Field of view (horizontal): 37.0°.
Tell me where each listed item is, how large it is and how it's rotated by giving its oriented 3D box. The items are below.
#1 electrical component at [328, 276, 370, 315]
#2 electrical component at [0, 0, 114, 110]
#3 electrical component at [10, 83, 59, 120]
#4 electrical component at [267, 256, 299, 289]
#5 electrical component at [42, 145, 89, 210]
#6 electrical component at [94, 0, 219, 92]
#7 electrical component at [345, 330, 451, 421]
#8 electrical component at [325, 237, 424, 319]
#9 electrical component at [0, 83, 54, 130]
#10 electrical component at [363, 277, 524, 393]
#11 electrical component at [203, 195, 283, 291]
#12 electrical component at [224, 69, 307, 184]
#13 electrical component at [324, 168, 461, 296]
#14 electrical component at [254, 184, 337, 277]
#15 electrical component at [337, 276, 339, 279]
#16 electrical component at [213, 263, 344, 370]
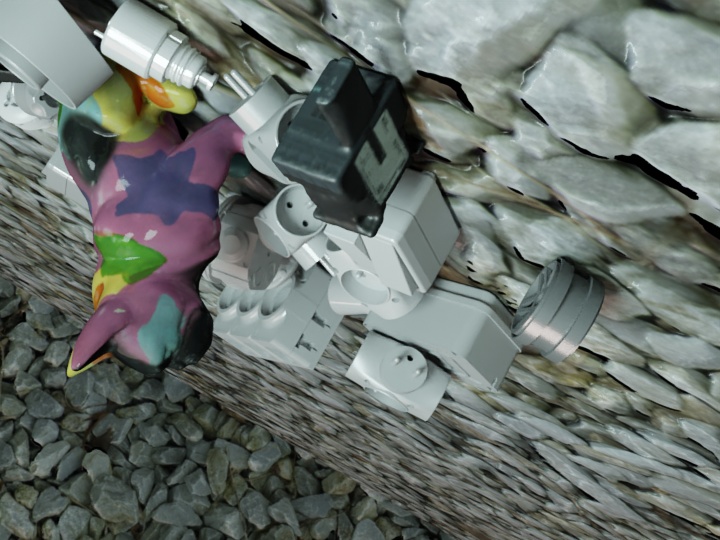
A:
[{"bbox_3d":[0.009,0.023,0.954,0.065,0.044,0.044,9,155,42],"label":"electrical component"},{"bbox_3d":[-0.205,-0.154,0.698,0.099,0.064,0.099,37,171,7],"label":"electrical component"},{"bbox_3d":[-0.271,-0.150,0.904,0.062,0.043,0.043,17,161,43],"label":"electrical component"},{"bbox_3d":[-0.090,-0.016,1.009,0.062,0.048,0.048,44,161,-21],"label":"electrical component"},{"bbox_3d":[-0.254,-0.102,0.995,0.061,0.061,0.096,32,165,-10],"label":"electrical component"},{"bbox_3d":[-0.126,-0.138,0.679,0.078,0.040,0.040,31,165,-4],"label":"electrical component"},{"bbox_3d":[0.033,0.083,0.870,0.077,0.044,0.079,29,165,2],"label":"electrical component"},{"bbox_3d":[0.025,-0.005,0.819,0.079,0.044,0.077,-10,130,42],"label":"electrical component"},{"bbox_3d":[-0.294,-0.145,0.965,0.048,0.048,0.062,27,172,11],"label":"electrical component"},{"bbox_3d":[0.070,0.048,0.889,0.113,0.057,0.078,16,160,42],"label":"electrical component"},{"bbox_3d":[-0.102,-0.022,0.943,0.051,0.080,0.080,19,163,17],"label":"electrical component"},{"bbox_3d":[-0.056,-0.095,0.680,0.079,0.043,0.077,46,167,-16],"label":"electrical component"},{"bbox_3d":[0.022,-0.026,0.728,0.062,0.061,0.096,22,163,27],"label":"electrical component"},{"bbox_3d":[-0.043,-0.026,0.861,0.079,0.044,0.077,49,163,-3],"label":"electrical component"},{"bbox_3d":[0.000,0.000,0.896,0.040,0.040,0.078,30,165,-3],"label":"electrical component"},{"bbox_3d":[-0.084,0.040,1.088,0.062,0.089,0.150,37,163,-26],"label":"electrical component"}]
